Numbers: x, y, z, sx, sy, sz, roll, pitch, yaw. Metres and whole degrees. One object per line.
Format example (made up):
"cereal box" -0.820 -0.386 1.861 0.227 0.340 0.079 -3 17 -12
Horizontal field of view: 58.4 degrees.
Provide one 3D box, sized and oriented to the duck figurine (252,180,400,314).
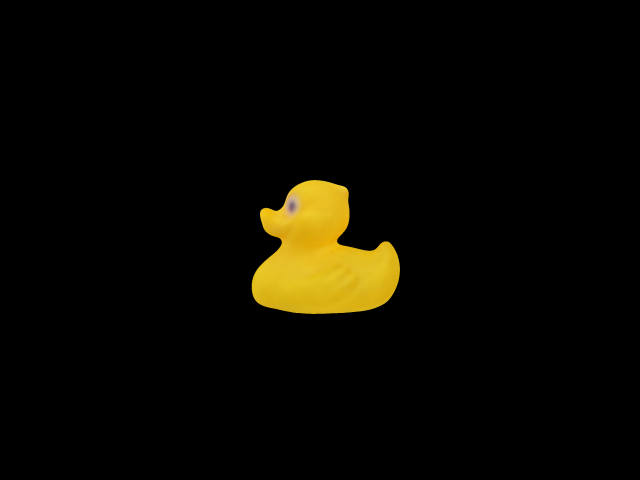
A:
"duck figurine" 0.004 0.001 0.400 0.104 0.086 0.077 1 11 7
